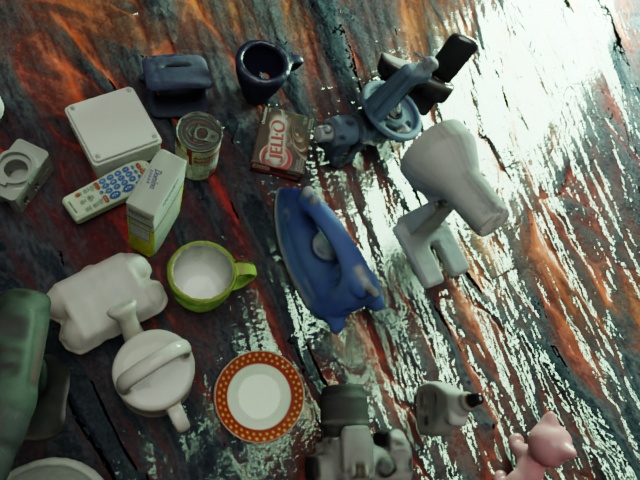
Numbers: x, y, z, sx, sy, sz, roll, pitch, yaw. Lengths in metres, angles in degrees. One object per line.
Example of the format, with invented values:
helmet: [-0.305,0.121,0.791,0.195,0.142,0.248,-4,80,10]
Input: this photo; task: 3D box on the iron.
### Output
iron: [0.008,0.003,0.869,0.119,0.141,0.258,-26,78,-22]

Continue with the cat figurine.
cat figurine: [0.327,0.325,0.848,0.067,0.117,0.128,30,65,-2]

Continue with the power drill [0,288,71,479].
power drill: [-0.349,0.181,0.665,0.076,0.208,0.229,3,69,-14]

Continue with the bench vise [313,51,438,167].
bench vise: [0.099,-0.202,0.929,0.208,0.219,0.121,-41,84,-25]

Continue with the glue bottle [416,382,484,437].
glue bottle: [0.185,0.235,0.812,0.037,0.173,0.078,9,67,-12]

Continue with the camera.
camera: [0.054,0.272,0.801,0.143,0.100,0.137,2,69,-14]

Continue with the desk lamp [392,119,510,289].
desk lamp: [0.201,-0.055,0.905,0.118,0.213,0.203,-21,76,-21]

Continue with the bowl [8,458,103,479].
bowl: [-0.324,0.349,0.682,0.168,0.074,0.167,5,68,-13]

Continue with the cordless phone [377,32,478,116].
cordless phone: [0.188,-0.321,1.019,0.148,0.185,0.094,19,66,-8]

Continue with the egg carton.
egg carton: [-0.296,0.084,0.794,0.150,0.069,0.107,-30,80,-23]

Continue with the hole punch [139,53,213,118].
hole punch: [-0.235,-0.264,0.932,0.109,0.091,0.101,-9,72,-18]

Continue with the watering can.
watering can: [-0.213,0.159,0.719,0.173,0.194,0.101,38,65,1]

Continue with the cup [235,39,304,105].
cup: [-0.090,-0.279,0.975,0.118,0.095,0.091,-16,75,-20]
